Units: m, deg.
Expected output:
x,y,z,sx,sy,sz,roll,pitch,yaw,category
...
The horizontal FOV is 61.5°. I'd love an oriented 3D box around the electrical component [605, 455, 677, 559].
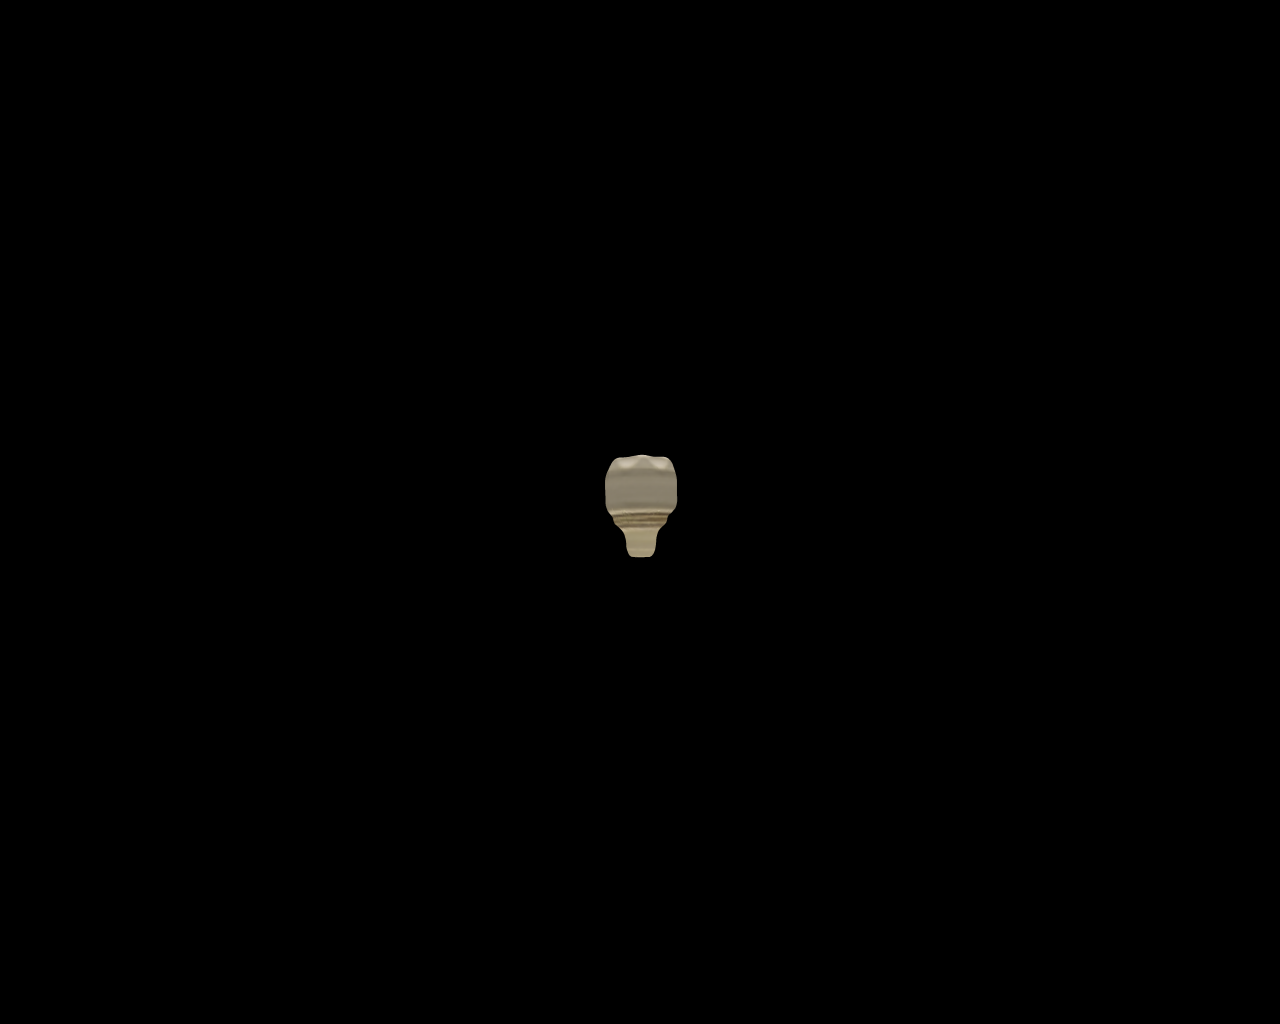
x,y,z,sx,sy,sz,roll,pitch,yaw,category
0.001,-0.003,0.650,0.043,0.062,0.043,0,-4,0,electrical component
